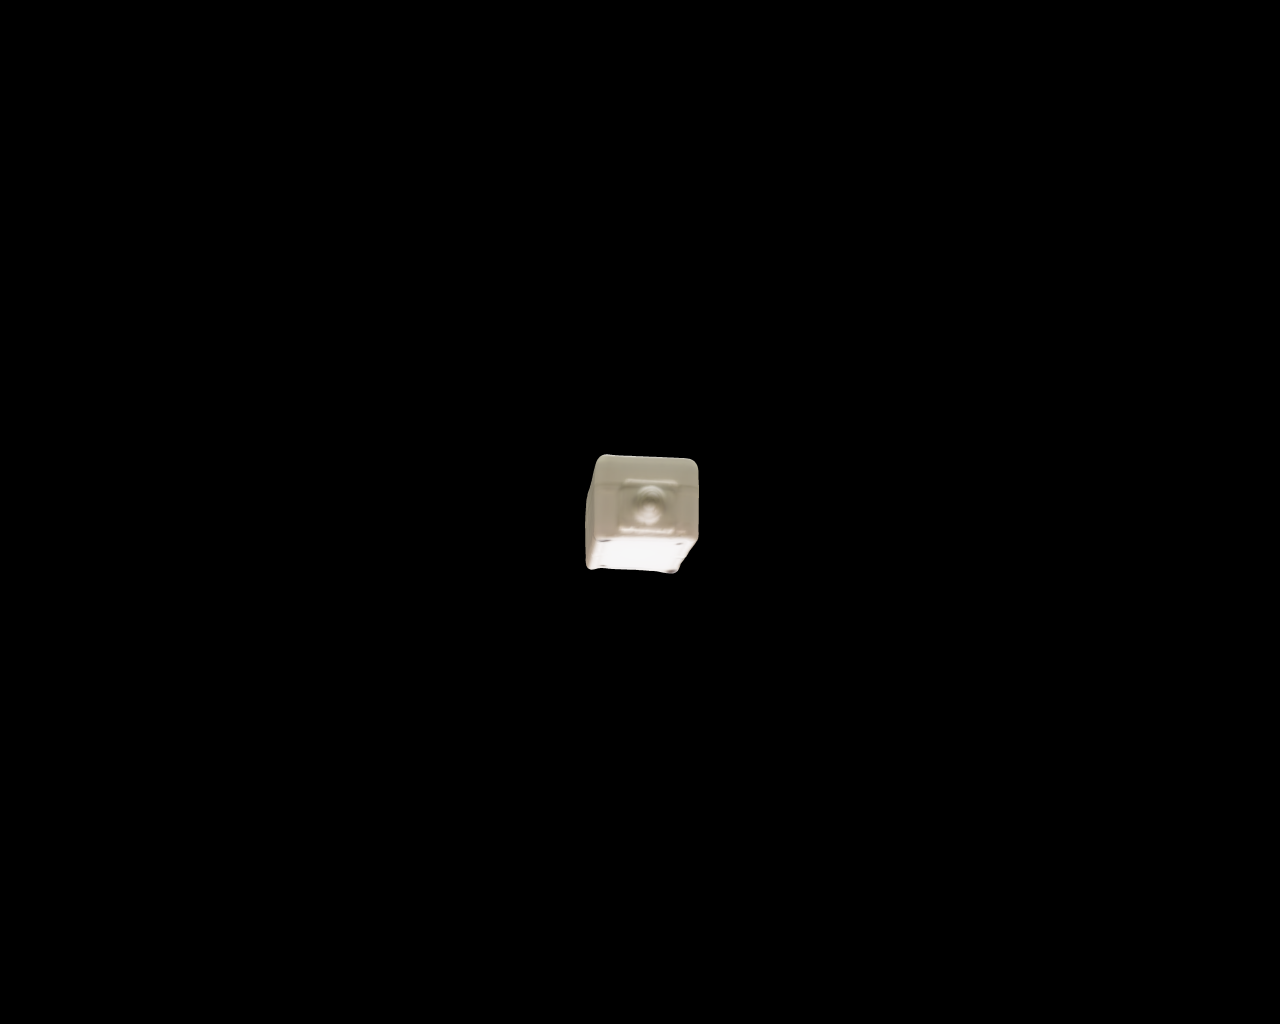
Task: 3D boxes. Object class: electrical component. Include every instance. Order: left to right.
[{"bbox_3d":[0.001,-0.003,0.650,0.062,0.061,0.096,2,-18,-7],"label":"electrical component"}]
